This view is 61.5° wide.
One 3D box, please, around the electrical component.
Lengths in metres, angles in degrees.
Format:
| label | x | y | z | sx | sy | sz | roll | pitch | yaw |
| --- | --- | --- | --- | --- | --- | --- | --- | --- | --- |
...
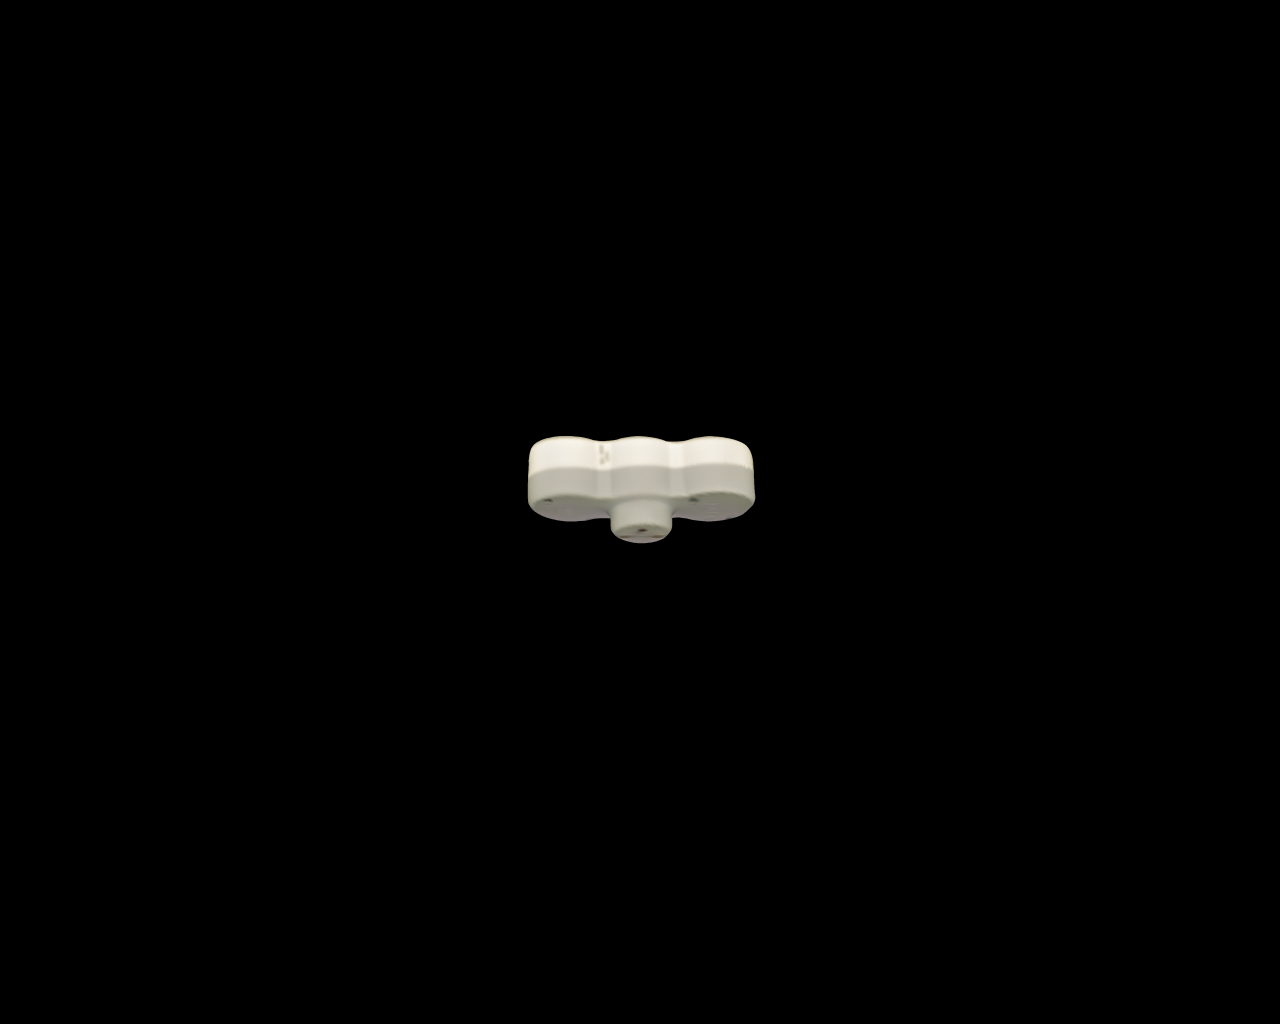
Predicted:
| label | x | y | z | sx | sy | sz | roll | pitch | yaw |
| --- | --- | --- | --- | --- | --- | --- | --- | --- | --- |
| electrical component | 0.001 | -0.003 | 0.650 | 0.138 | 0.074 | 0.052 | 0 | -21 | 0 |
